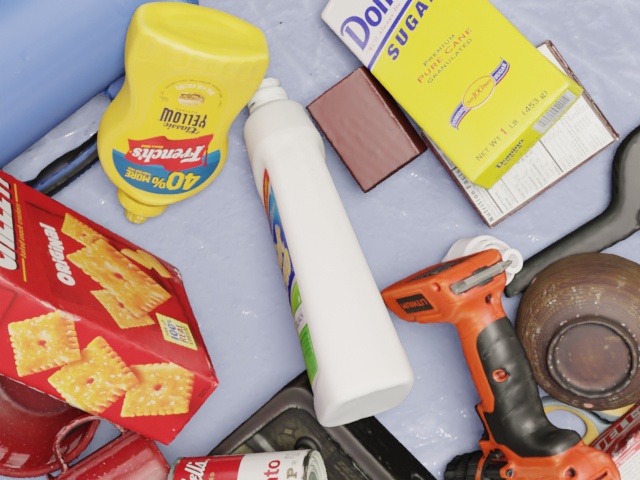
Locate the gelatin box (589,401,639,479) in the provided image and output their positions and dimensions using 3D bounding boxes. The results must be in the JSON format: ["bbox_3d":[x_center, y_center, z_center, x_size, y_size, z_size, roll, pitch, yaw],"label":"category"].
[{"bbox_3d":[0.225,0.138,0.742,0.030,0.073,0.089,46,104,3],"label":"gelatin box"}]

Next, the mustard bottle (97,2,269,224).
[{"bbox_3d":[-0.112,-0.081,0.784,0.096,0.058,0.192,7,137,-23],"label":"mustard bottle"}]

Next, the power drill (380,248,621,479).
[{"bbox_3d":[0.112,0.106,0.744,0.057,0.185,0.187,-26,90,-26],"label":"power drill"}]

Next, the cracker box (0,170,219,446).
[{"bbox_3d":[-0.185,0.034,0.742,0.213,0.164,0.072,32,105,-31],"label":"cracker box"}]

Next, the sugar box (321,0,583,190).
[{"bbox_3d":[0.086,-0.129,0.736,0.093,0.048,0.176,-46,69,16],"label":"sugar box"}]

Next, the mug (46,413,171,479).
[{"bbox_3d":[-0.156,0.185,0.814,0.081,0.093,0.117,-32,91,-13],"label":"mug"}]

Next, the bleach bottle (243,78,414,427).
[{"bbox_3d":[-0.005,0.001,0.769,0.068,0.102,0.251,-16,71,-9],"label":"bleach bottle"}]

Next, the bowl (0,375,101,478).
[{"bbox_3d":[-0.240,0.108,0.867,0.162,0.055,0.162,2,99,12],"label":"bowl"}]

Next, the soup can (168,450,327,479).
[{"bbox_3d":[-0.050,0.185,0.757,0.102,0.068,0.068,-6,97,13],"label":"soup can"}]

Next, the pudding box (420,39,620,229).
[{"bbox_3d":[0.142,-0.075,0.764,0.114,0.039,0.090,-36,89,17],"label":"pudding box"}]

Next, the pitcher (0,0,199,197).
[{"bbox_3d":[-0.208,-0.139,0.795,0.243,0.149,0.145,-31,73,12],"label":"pitcher"}]

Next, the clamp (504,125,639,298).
[{"bbox_3d":[0.231,-0.017,0.754,0.164,0.036,0.210,16,105,9],"label":"clamp"}]

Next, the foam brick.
[{"bbox_3d":[0.034,-0.082,0.779,0.051,0.053,0.078,-34,90,15],"label":"foam brick"}]

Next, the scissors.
[{"bbox_3d":[0.239,0.159,0.790,0.202,0.016,0.096,44,106,3],"label":"scissors"}]
